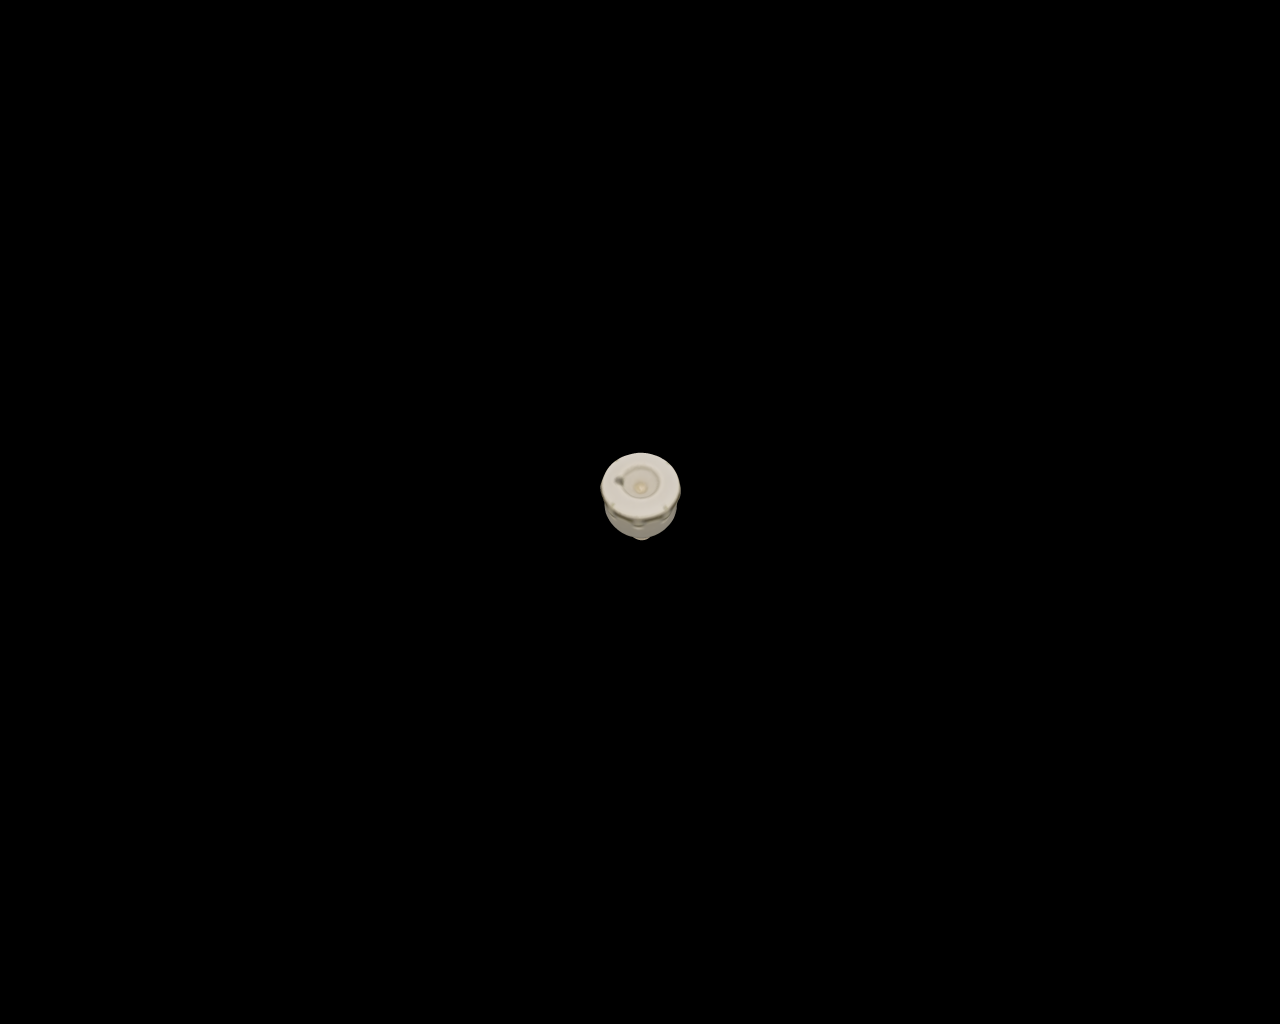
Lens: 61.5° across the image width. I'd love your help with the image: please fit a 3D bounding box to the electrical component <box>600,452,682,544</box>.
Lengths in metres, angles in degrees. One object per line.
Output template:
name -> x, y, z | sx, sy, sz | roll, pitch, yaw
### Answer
electrical component -> 0.001, -0.003, 0.650 | 0.048, 0.048, 0.062 | 0, -30, 0
